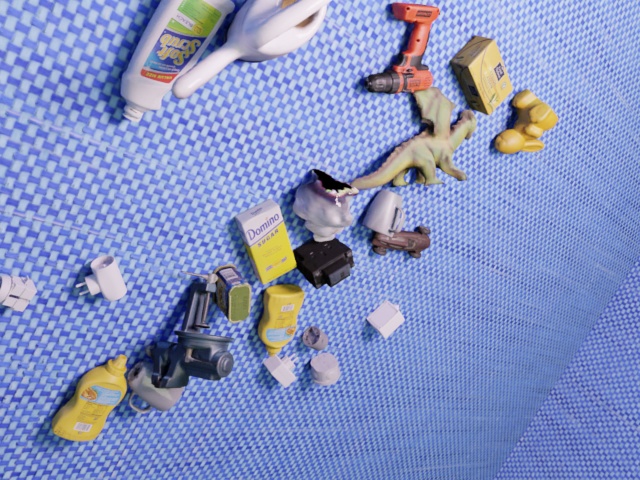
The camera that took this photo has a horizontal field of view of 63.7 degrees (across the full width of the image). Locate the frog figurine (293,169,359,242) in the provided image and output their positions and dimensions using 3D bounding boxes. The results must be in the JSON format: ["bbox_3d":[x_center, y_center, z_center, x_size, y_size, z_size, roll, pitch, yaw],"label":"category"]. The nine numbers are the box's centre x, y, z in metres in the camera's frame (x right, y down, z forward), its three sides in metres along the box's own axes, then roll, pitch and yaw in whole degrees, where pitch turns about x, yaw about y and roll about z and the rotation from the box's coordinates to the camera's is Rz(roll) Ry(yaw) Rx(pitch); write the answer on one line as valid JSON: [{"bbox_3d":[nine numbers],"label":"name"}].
[{"bbox_3d":[0.003,-0.058,1.143,0.137,0.125,0.156,16,119,-6],"label":"frog figurine"}]

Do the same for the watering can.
[{"bbox_3d":[-0.105,-0.332,0.834,0.350,0.226,0.102,-37,113,-11],"label":"watering can"}]

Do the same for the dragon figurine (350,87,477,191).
[{"bbox_3d":[0.243,-0.246,1.239,0.412,0.122,0.241,-8,102,-35],"label":"dragon figurine"}]
